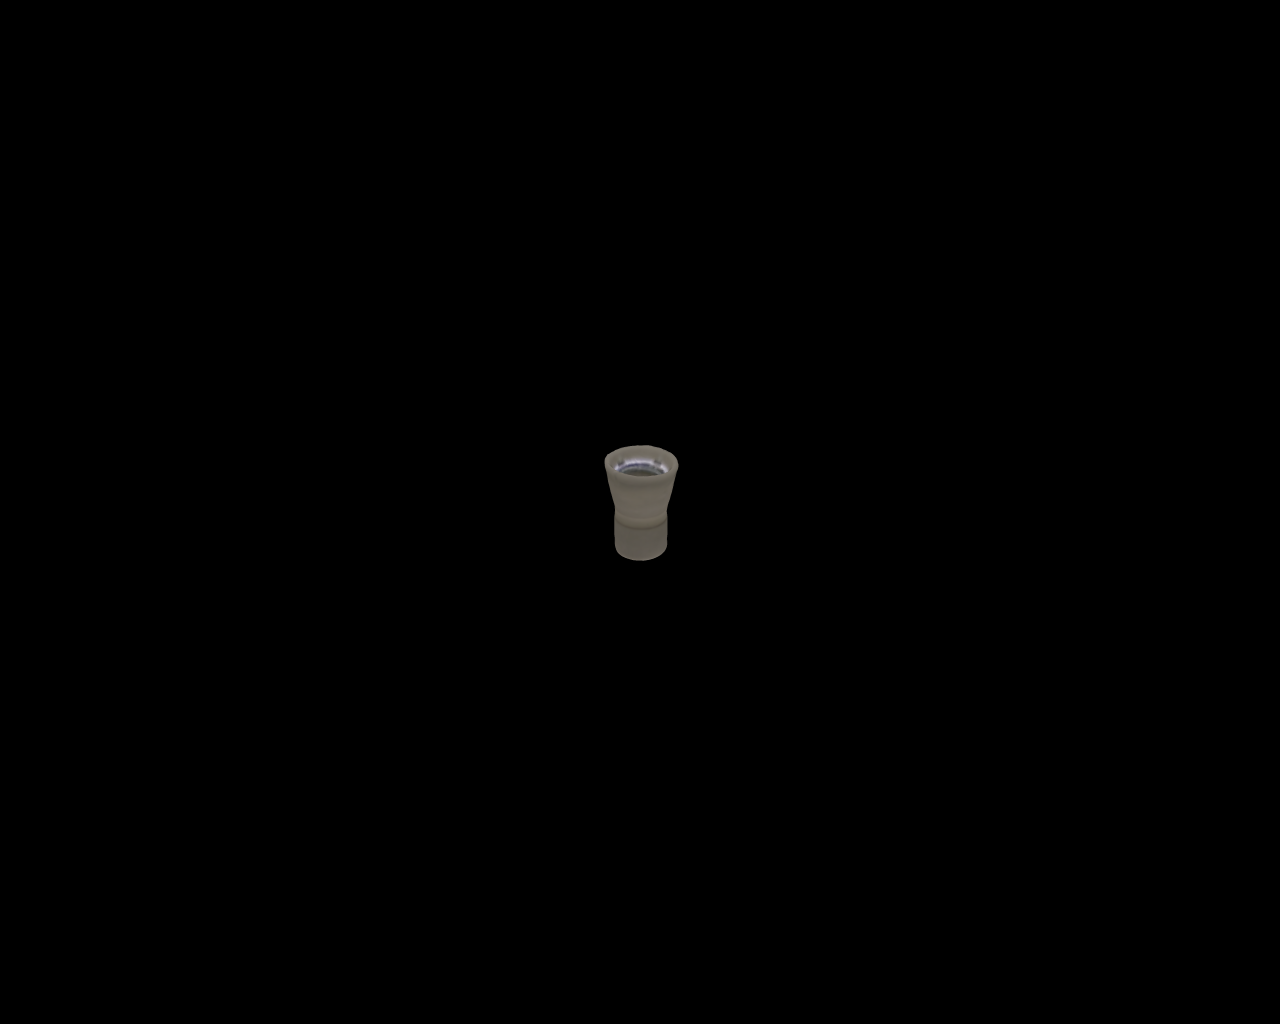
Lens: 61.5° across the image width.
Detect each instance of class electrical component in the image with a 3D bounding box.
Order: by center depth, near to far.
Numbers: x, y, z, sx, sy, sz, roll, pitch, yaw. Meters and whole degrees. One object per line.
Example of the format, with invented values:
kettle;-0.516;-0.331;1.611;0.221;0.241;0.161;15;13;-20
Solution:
electrical component;0.001;-0.003;0.650;0.044;0.065;0.044;0;29;0
